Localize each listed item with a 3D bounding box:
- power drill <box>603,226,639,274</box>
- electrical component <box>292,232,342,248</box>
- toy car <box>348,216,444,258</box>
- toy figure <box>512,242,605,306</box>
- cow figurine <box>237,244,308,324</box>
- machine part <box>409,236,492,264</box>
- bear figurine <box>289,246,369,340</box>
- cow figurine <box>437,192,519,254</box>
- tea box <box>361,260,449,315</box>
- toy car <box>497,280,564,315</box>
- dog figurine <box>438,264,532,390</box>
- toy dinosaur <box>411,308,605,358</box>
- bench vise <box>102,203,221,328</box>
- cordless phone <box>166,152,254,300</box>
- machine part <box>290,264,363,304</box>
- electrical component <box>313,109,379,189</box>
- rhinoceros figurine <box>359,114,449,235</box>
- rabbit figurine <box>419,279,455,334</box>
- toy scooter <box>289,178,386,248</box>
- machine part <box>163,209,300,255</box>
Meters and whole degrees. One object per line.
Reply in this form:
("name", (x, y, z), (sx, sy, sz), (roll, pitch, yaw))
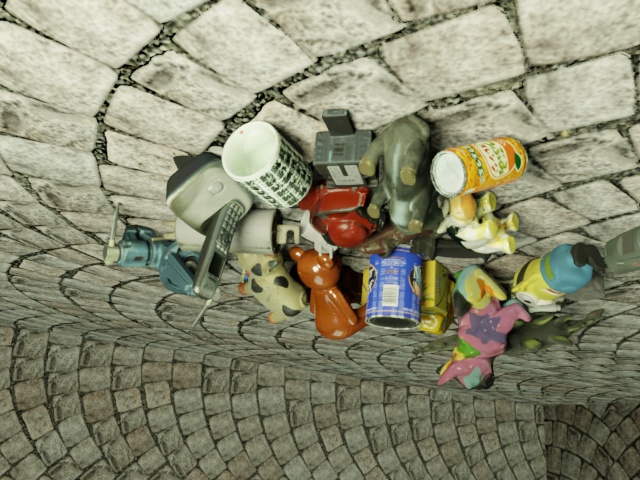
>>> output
("power drill", (0.567, 0.017, 0.789), (0.207, 0.086, 0.232), (11, 161, -24))
("electrical component", (-0.002, -0.003, 0.953), (0.094, 0.021, 0.063), (10, 167, 45))
("toy car", (0.117, -0.008, 0.893), (0.089, 0.053, 0.202), (14, 157, -27))
("toy figure", (0.413, 0.058, 0.940), (0.082, 0.089, 0.180), (35, 147, 4))
("cow figurine", (-0.093, 0.075, 1.051), (0.127, 0.085, 0.194), (-18, 124, 32))
("machine part", (0.228, 0.013, 0.934), (0.139, 0.039, 0.084), (5, 154, 8))
("bear figurine", (0.024, 0.088, 1.037), (0.120, 0.195, 0.132), (3, -155, 44))
("cow figurine", (0.217, -0.029, 0.793), (0.098, 0.068, 0.167), (-6, 155, 44))
("tea box", (0.173, 0.104, 1.102), (0.170, 0.098, 0.068), (-12, 154, 36))
("toy car", (0.391, 0.115, 1.101), (0.202, 0.073, 0.056), (-6, 157, 30))
("dog figurine", (0.288, 0.178, 1.033), (0.191, 0.219, 0.108), (43, -170, 8))
("toy dinosaur", (0.415, 0.206, 1.181), (0.472, 0.105, 0.198), (-12, 168, -5))
("bench vise", (-0.266, 0.045, 0.981), (0.223, 0.128, 0.241), (18, -168, -47))
("cordless phone", (-0.169, -0.017, 0.764), (0.089, 0.184, 0.146), (4, 160, 18))
("machine part", (0.014, 0.100, 1.197), (0.179, 0.056, 0.179), (4, 159, 2))
("electrical component", (0.031, -0.108, 0.660), (0.075, 0.048, 0.119), (1, 160, 12))
("rhinoceros figurine", (0.111, -0.070, 0.664), (0.073, 0.112, 0.190), (14, 152, 28))
("rabbit figurine", (0.211, 0.134, 1.192), (0.173, 0.122, 0.162), (13, 172, 21))
("toy scooter", (0.036, -0.048, 0.782), (0.135, 0.075, 0.183), (-12, 148, 37))
("machine part", (-0.153, -0.017, 0.909), (0.243, 0.079, 0.079), (2, 159, 12))
